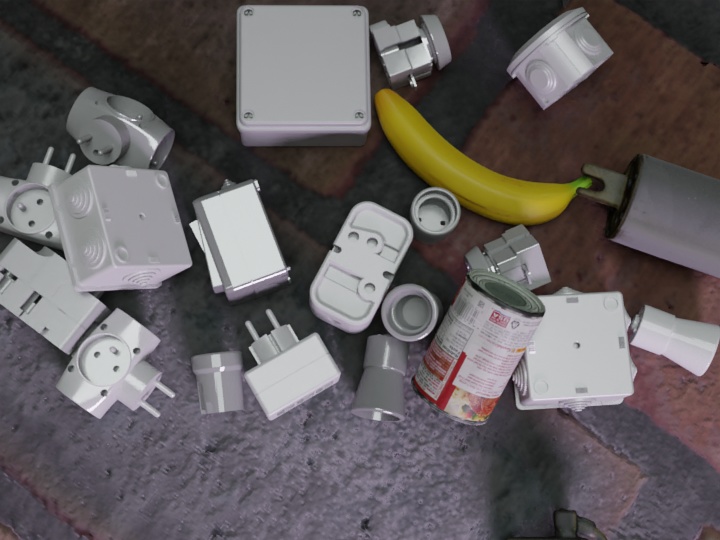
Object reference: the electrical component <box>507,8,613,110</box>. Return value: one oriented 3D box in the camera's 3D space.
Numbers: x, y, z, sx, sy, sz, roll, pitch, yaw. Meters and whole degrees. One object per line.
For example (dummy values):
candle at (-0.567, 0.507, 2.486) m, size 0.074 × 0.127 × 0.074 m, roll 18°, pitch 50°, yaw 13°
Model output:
electrical component at (0.167, -0.177, 0.899) m, size 0.080 × 0.080 × 0.051 m, roll -38°, pitch 87°, yaw -10°

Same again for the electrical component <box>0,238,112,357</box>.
electrical component at (-0.245, 0.020, 0.849) m, size 0.089 × 0.050 × 0.055 m, roll 36°, pitch 78°, yaw 5°

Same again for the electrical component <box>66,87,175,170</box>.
electrical component at (-0.200, -0.108, 0.867) m, size 0.077 × 0.079 × 0.044 m, roll 28°, pitch 114°, yaw 3°

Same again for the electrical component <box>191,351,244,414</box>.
electrical component at (-0.111, 0.089, 0.848) m, size 0.040 × 0.040 × 0.046 m, roll -6°, pitch 84°, yaw -4°

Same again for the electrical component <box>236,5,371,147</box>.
electrical component at (-0.047, -0.161, 0.895) m, size 0.109 × 0.056 × 0.108 m, roll -1°, pitch 78°, yaw -3°

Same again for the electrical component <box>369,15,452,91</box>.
electrical component at (0.045, -0.187, 0.912) m, size 0.055 × 0.048 × 0.066 m, roll -21°, pitch 80°, yaw 1°

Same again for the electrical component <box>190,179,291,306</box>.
electrical component at (-0.100, -0.026, 0.861) m, size 0.061 × 0.061 × 0.096 m, roll -20°, pitch 80°, yaw -7°

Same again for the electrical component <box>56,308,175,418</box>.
electrical component at (-0.183, 0.083, 0.842) m, size 0.079 × 0.044 × 0.077 m, roll 35°, pitch 78°, yaw 5°

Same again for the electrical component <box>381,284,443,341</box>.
electrical component at (0.045, 0.033, 0.854) m, size 0.044 × 0.065 × 0.044 m, roll 0°, pitch 88°, yaw 13°

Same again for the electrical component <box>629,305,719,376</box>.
electrical component at (0.253, 0.054, 0.874) m, size 0.065 × 0.044 × 0.044 m, roll 21°, pitch 78°, yaw 6°

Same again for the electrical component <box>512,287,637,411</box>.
electrical component at (0.169, 0.064, 0.863) m, size 0.100 × 0.048 × 0.099 m, roll -3°, pitch 77°, yaw -3°

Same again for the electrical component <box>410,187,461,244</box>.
electrical component at (0.060, -0.043, 0.881) m, size 0.040 × 0.046 × 0.040 m, roll 1°, pitch 78°, yaw -3°

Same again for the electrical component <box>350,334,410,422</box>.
electrical component at (0.019, 0.084, 0.855) m, size 0.044 × 0.044 × 0.065 m, roll 10°, pitch 73°, yaw -1°

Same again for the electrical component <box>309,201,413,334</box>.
electrical component at (0.000, 0.000, 0.862) m, size 0.054 × 0.059 × 0.095 m, roll 27°, pitch 78°, yaw 3°

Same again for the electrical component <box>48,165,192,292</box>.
electrical component at (-0.185, -0.033, 0.840) m, size 0.048 × 0.100 × 0.099 m, roll -24°, pitch 77°, yaw 33°

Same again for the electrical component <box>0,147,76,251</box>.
electrical component at (-0.254, -0.061, 0.869) m, size 0.077 × 0.044 × 0.079 m, roll 17°, pitch 77°, yaw 1°

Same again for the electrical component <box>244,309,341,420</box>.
electrical component at (-0.063, 0.068, 0.850) m, size 0.066 × 0.047 × 0.076 m, roll -30°, pitch 81°, yaw -9°

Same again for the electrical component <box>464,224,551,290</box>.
electrical component at (0.118, -0.003, 0.872) m, size 0.055 × 0.066 × 0.048 m, roll -23°, pitch 115°, yaw 0°
